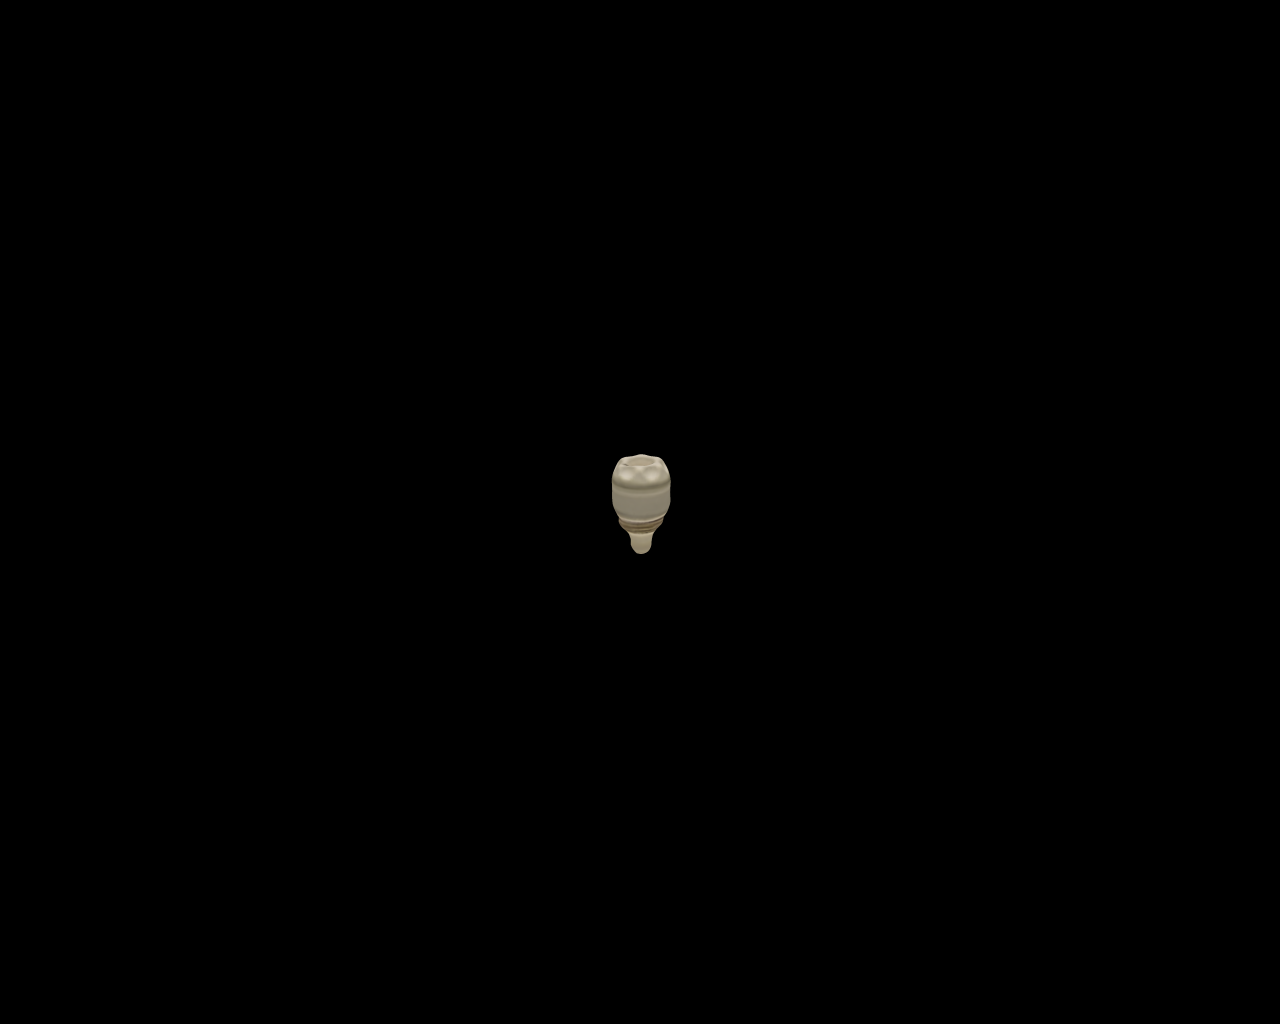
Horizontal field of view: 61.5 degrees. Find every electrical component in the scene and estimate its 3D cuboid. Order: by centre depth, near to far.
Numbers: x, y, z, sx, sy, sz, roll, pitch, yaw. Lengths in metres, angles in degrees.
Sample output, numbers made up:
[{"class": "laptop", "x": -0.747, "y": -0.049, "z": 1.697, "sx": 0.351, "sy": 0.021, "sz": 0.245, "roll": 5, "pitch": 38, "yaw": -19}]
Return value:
[{"class": "electrical component", "x": 0.001, "y": -0.003, "z": 0.650, "sx": 0.035, "sy": 0.061, "sz": 0.035, "roll": 0, "pitch": 22, "yaw": 0}]
